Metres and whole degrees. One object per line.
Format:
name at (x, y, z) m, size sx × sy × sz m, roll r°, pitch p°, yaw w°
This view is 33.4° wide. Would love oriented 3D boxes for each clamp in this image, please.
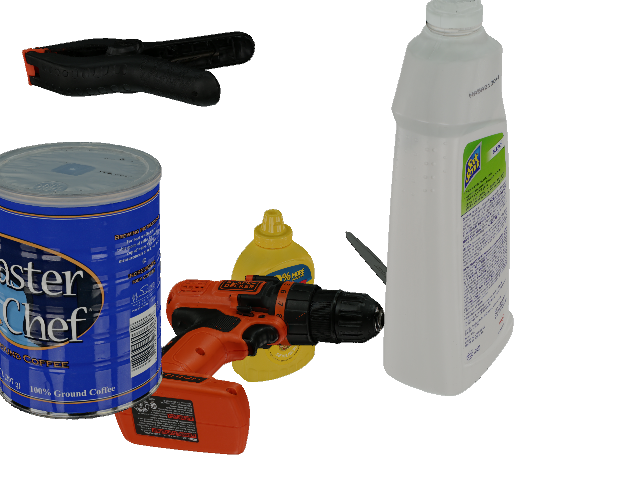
clamp at (-0.134, -0.133, 0.798) m, size 0.172 × 0.039 × 0.120 m, roll 8°, pitch 23°, yaw 17°

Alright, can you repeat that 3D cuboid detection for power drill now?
power drill at (-0.058, 0.087, 0.811) m, size 0.185 × 0.057 × 0.187 m, roll 1°, pitch 23°, yaw 20°

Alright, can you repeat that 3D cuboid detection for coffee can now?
coffee can at (-0.147, 0.021, 0.646) m, size 0.103 × 0.140 × 0.103 m, roll 2°, pitch 22°, yaw -1°

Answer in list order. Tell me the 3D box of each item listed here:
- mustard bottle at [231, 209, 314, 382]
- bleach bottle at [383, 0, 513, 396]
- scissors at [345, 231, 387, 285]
mustard bottle at (-0.051, 0.056, 1.160) m, size 0.096 × 0.192 × 0.058 m, roll -16°, pitch 31°, yaw -29°
bleach bottle at (0.081, -0.032, 0.646) m, size 0.068 × 0.251 × 0.102 m, roll 16°, pitch 36°, yaw 27°
scissors at (0.068, 0.063, 0.993) m, size 0.202 × 0.016 × 0.096 m, roll 34°, pitch 52°, yaw 30°
